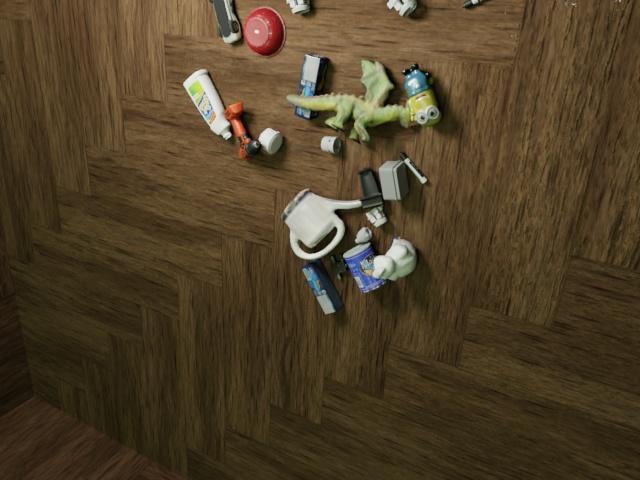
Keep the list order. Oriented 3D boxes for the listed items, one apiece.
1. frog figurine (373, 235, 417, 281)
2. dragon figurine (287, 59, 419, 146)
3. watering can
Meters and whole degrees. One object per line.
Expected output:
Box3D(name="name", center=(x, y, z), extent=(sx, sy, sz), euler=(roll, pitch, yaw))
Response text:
Box3D(name="frog figurine", center=(0.242, 0.072, 1.660), extent=(0.123, 0.162, 0.134), euler=(30, 121, 15))
Box3D(name="dragon figurine", center=(0.115, -0.437, 1.583), extent=(0.412, 0.122, 0.241), euler=(32, 98, 9))
Box3D(name="watering can", center=(0.005, -0.089, 1.777), extent=(0.225, 0.105, 0.343), euler=(46, 110, 7))
